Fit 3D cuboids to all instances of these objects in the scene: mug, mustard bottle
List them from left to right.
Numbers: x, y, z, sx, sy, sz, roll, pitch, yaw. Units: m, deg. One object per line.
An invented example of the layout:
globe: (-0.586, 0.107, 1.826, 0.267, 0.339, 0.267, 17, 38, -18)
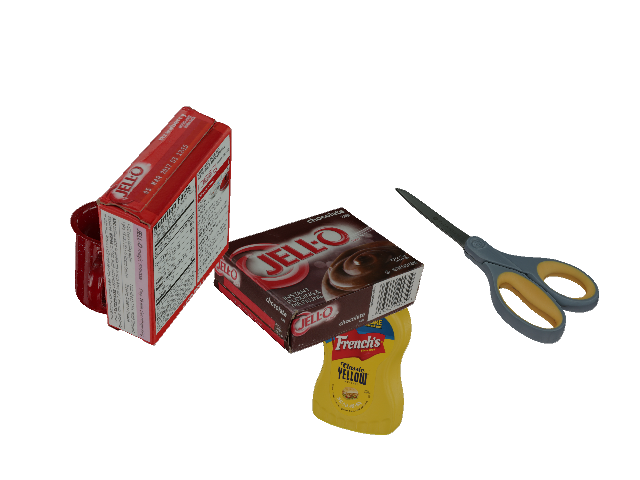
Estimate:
mug: (-0.191, 0.023, 0.996, 0.093, 0.081, 0.117, 10, 29, 3)
mustard bottle: (0.047, 0.104, 1.127, 0.096, 0.192, 0.058, 11, 14, 24)

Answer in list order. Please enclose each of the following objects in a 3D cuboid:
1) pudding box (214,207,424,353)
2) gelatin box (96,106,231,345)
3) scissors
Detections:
pudding box: (-0.002, 0.023, 0.718, 0.113, 0.039, 0.090, -16, 38, -36)
gelatin box: (-0.072, -0.006, 0.500, 0.030, 0.089, 0.073, 22, 50, 14)
scissors: (0.148, 0.008, 0.869, 0.096, 0.016, 0.202, -12, 43, -22)
